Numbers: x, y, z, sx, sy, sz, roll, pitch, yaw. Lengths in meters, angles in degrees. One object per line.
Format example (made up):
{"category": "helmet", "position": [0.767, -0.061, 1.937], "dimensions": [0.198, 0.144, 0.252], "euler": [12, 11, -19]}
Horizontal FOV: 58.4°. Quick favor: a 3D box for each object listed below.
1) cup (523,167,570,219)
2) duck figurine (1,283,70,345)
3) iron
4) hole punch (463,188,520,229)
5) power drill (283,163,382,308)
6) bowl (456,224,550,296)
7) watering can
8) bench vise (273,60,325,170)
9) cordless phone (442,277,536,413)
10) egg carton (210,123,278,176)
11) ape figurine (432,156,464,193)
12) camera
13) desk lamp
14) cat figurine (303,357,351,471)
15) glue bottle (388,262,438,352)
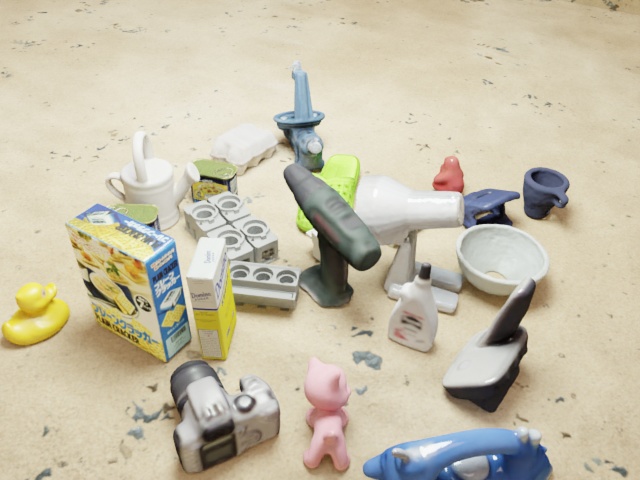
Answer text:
{"category": "cup", "position": [0.471, -0.084, 1.197], "dimensions": [0.092, 0.095, 0.117], "euler": [-10, 41, -15]}
{"category": "duck figurine", "position": [-0.459, 0.110, 0.913], "dimensions": [0.077, 0.086, 0.105], "euler": [29, 46, 28]}
{"category": "iron", "position": [0.190, 0.276, 0.709], "dimensions": [0.258, 0.141, 0.118], "euler": [-8, 41, -13]}
{"category": "hole punch", "position": [0.338, -0.071, 1.176], "dimensions": [0.109, 0.091, 0.100], "euler": [-21, 45, -26]}
{"category": "power drill", "position": [0.009, 0.003, 0.974], "dimensions": [0.076, 0.208, 0.228], "euler": [-26, 47, -30]}
{"category": "bowl", "position": [0.325, 0.048, 1.044], "dimensions": [0.167, 0.075, 0.167], "euler": [2, 40, -1]}
{"category": "watering can", "position": [-0.326, -0.121, 1.115], "dimensions": [0.173, 0.194, 0.100], "euler": [-15, 43, -20]}
{"category": "bench vise", "position": [-0.027, -0.282, 1.306], "dimensions": [0.122, 0.220, 0.206], "euler": [-23, 46, -27]}
{"category": "cordless phone", "position": [0.254, 0.146, 0.836], "dimensions": [0.094, 0.185, 0.148], "euler": [24, 44, 24]}
{"category": "egg carton", "position": [-0.177, -0.214, 1.334], "dimensions": [0.107, 0.069, 0.151], "euler": [26, 45, 25]}
{"category": "ape figurine", "position": [0.286, -0.145, 1.261], "dimensions": [0.078, 0.092, 0.076], "euler": [-11, 41, -15]}
{"category": "camera", "position": [-0.142, 0.220, 0.788], "dimensions": [0.143, 0.101, 0.136], "euler": [-18, 44, -23]}
{"category": "desk lamp", "position": [0.159, -0.003, 0.987], "dimensions": [0.203, 0.214, 0.118], "euler": [14, 41, 13]}
{"category": "cat figurine", "position": [0.011, 0.227, 0.776], "dimensions": [0.067, 0.118, 0.127], "euler": [0, 40, -3]}
{"category": "glue bottle", "position": [0.152, 0.100, 0.894], "dimensions": [0.078, 0.173, 0.037], "euler": [16, 42, 16]}
